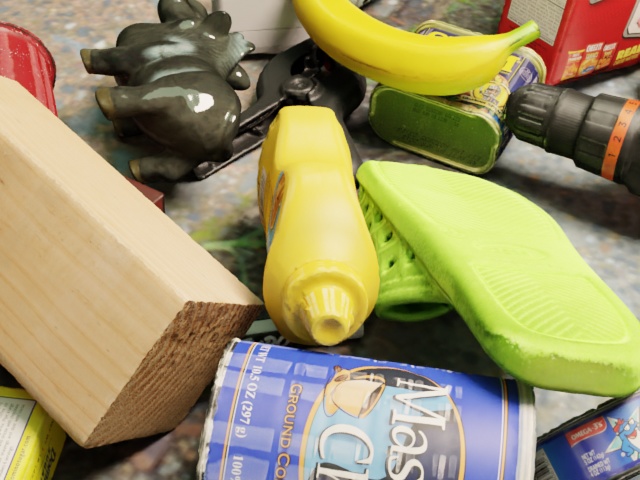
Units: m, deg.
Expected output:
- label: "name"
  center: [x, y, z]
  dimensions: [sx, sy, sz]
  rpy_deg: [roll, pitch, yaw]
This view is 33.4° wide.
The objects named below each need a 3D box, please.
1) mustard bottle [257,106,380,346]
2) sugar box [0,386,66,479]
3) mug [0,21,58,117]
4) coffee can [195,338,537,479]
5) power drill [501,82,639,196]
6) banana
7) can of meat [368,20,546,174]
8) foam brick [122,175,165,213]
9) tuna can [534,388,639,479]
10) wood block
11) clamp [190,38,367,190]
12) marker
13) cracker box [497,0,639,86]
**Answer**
- label: "mustard bottle"
  center: [-0.003, 0.001, 0.569]
  dimensions: [0.058, 0.096, 0.191]
  rpy_deg: [2, 25, -5]
- label: "sugar box"
  center: [-0.223, 0.111, 0.517]
  dimensions: [0.176, 0.048, 0.093]
  rpy_deg: [5, 44, 7]
- label: "mug"
  center: [-0.220, -0.084, 0.679]
  dimensions: [0.117, 0.093, 0.081]
  rpy_deg: [23, 34, -41]
- label: "coffee can"
  center: [0.021, 0.105, 0.493]
  dimensions: [0.140, 0.103, 0.102]
  rpy_deg: [8, 44, 5]
- label: "power drill"
  center: [0.234, -0.085, 0.715]
  dimensions: [0.185, 0.057, 0.187]
  rpy_deg: [23, 37, 20]
- label: "banana"
  center: [0.046, -0.136, 0.716]
  dimensions: [0.198, 0.037, 0.069]
  rpy_deg: [23, 57, 31]
- label: "can of meat"
  center: [0.094, -0.100, 0.747]
  dimensions: [0.102, 0.057, 0.083]
  rpy_deg: [22, 49, 19]
- label: "foam brick"
  center: [-0.138, -0.010, 0.642]
  dimensions: [0.078, 0.051, 0.052]
  rpy_deg: [23, 47, 20]
- label: "tuna can"
  center: [0.141, 0.097, 0.509]
  dimensions: [0.086, 0.086, 0.034]
  rpy_deg: [-17, 70, -20]
- label: "wood block"
  center: [-0.142, 0.002, 0.554]
  dimensions: [0.206, 0.090, 0.090]
  rpy_deg: [40, 11, 19]
- label: "clamp"
  center: [-0.004, -0.089, 0.742]
  dimensions: [0.120, 0.039, 0.171]
  rpy_deg: [18, 49, 16]
- label: "marker"
  center: [-0.036, 0.054, 0.604]
  dimensions: [0.121, 0.020, 0.020]
  rpy_deg: [-7, 44, -10]
- label: "cracker box"
  center: [0.221, -0.229, 0.758]
  dimensions: [0.163, 0.214, 0.072]
  rpy_deg: [-18, 44, -33]
